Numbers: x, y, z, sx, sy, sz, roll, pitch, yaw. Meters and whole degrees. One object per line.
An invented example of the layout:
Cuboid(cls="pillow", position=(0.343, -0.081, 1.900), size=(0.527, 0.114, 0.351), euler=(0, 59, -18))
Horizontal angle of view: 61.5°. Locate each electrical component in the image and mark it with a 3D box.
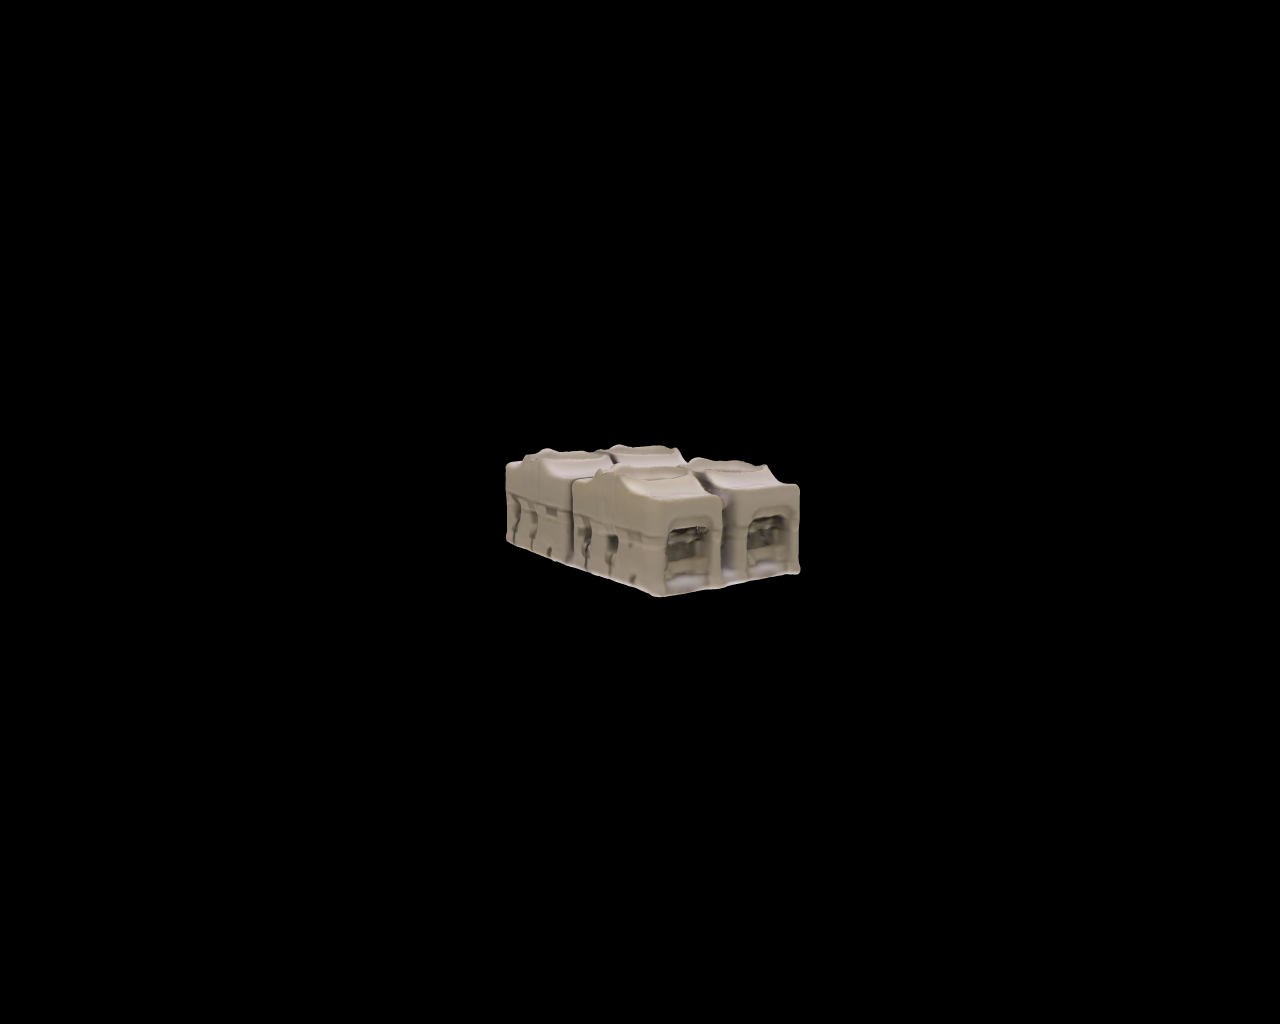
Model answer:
Cuboid(cls="electrical component", position=(0.001, -0.003, 0.650), size=(0.105, 0.060, 0.186), euler=(-6, 11, -31))
